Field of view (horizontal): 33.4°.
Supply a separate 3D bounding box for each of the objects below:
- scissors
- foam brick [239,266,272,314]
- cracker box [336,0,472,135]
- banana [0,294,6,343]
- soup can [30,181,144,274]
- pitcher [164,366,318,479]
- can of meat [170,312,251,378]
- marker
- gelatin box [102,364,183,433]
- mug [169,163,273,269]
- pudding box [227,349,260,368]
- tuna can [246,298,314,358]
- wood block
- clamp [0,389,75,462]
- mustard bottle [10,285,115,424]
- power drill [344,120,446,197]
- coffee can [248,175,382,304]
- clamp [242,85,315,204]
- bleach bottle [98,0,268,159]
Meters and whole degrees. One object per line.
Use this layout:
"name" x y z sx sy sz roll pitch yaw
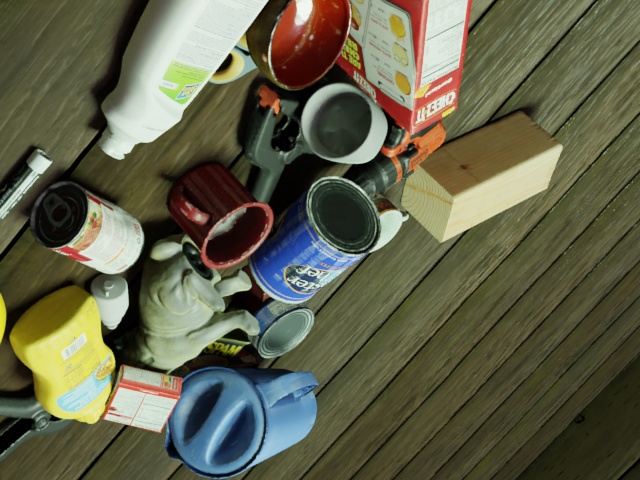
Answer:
"scissors" -0.060 -0.176 1.095 0.096 0.016 0.201 -47 150 1
"foam brick" -0.068 0.067 1.373 0.052 0.051 0.078 -24 146 -28
"cracker box" 0.070 -0.234 1.028 0.072 0.164 0.214 -29 148 -20
"banana" -0.359 0.103 1.084 0.069 0.037 0.198 3 129 -28
"soup can" -0.228 -0.010 1.057 0.068 0.069 0.102 -46 151 5
"pitcher" -0.080 0.220 1.374 0.242 0.149 0.145 11 93 -71
"can of meat" -0.151 0.137 1.358 0.084 0.057 0.102 -49 150 13
"marker" -0.295 -0.035 0.993 0.121 0.020 0.020 -48 151 8
"gelatin box" -0.208 0.185 1.245 0.073 0.030 0.089 16 138 -15
"mug" -0.117 -0.031 1.151 0.093 0.082 0.117 -51 150 15
"pudding box" -0.147 0.202 1.467 0.089 0.039 0.114 5 126 -54
"tuna can" -0.051 0.109 1.357 0.086 0.034 0.086 -29 148 -21
"wood block" 0.225 -0.091 1.483 0.205 0.091 0.090 -25 146 -28
"clamp" -0.339 0.212 1.242 0.171 0.039 0.120 -10 136 -45
"mustard bottle" -0.275 0.143 1.184 0.096 0.058 0.191 -43 146 -30
"power drill" 0.093 -0.142 1.269 0.184 0.057 0.188 -40 156 -33
"coffee can" -0.008 0.002 1.260 0.102 0.103 0.141 -15 164 -40
"clamp" -0.031 -0.110 1.199 0.164 0.036 0.210 -36 154 -16
"bleach bottle" -0.129 -0.179 0.963 0.251 0.068 0.102 -51 150 19
